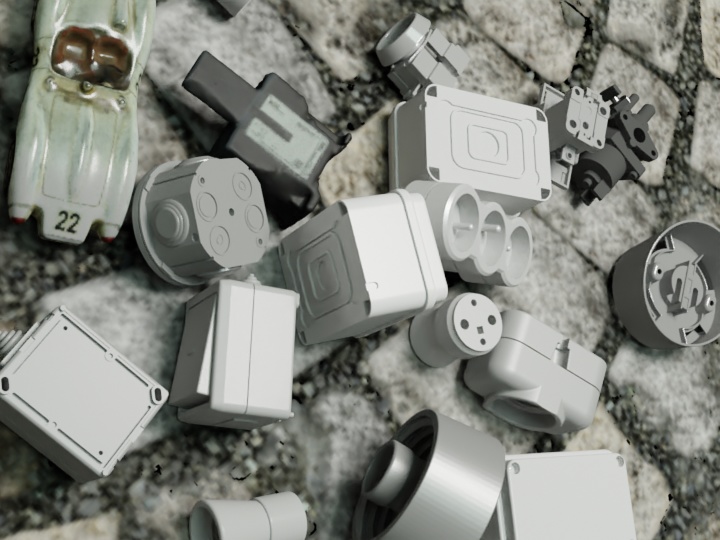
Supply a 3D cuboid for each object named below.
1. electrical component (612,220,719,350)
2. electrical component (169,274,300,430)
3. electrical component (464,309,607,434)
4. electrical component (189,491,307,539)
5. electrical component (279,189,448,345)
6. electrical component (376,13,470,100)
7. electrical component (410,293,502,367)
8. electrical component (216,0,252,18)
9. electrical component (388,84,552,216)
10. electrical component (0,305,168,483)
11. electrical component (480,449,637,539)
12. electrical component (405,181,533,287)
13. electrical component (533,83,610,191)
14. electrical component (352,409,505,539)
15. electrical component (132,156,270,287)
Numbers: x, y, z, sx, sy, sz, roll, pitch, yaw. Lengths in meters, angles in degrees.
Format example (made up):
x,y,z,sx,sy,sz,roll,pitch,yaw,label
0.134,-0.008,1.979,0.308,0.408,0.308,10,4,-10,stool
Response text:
x,y,z,sx,sy,sz,roll,pitch,yaw,label
0.257,0.015,0.872,0.099,0.064,0.099,9,72,-28,electrical component
-0.079,0.047,0.670,0.061,0.062,0.096,11,71,-27,electrical component
0.127,0.079,0.785,0.095,0.054,0.059,31,63,-19,electrical component
-0.066,0.158,0.659,0.065,0.044,0.044,-3,77,-36,electrical component
0.000,0.000,0.700,0.057,0.113,0.078,-10,81,-29,electrical component
0.045,-0.160,0.813,0.055,0.048,0.066,44,59,-21,electrical component
0.068,0.042,0.761,0.045,0.055,0.045,9,72,-28,electrical component
-0.102,-0.220,0.746,0.081,0.043,0.043,43,59,-12,electrical component
0.081,-0.085,0.804,0.113,0.057,0.078,8,73,-28,electrical component
-0.170,0.068,0.612,0.096,0.061,0.061,42,60,-13,electrical component
0.133,0.170,0.760,0.113,0.057,0.078,2,75,-29,electrical component
0.062,-0.025,0.767,0.138,0.074,0.052,22,78,-55,electrical component
0.163,-0.111,0.856,0.042,0.064,0.081,25,64,-23,electrical component
0.036,0.140,0.686,0.060,0.108,0.108,32,62,-12,electrical component
-0.099,-0.032,0.676,0.080,0.051,0.080,20,65,-52,electrical component
